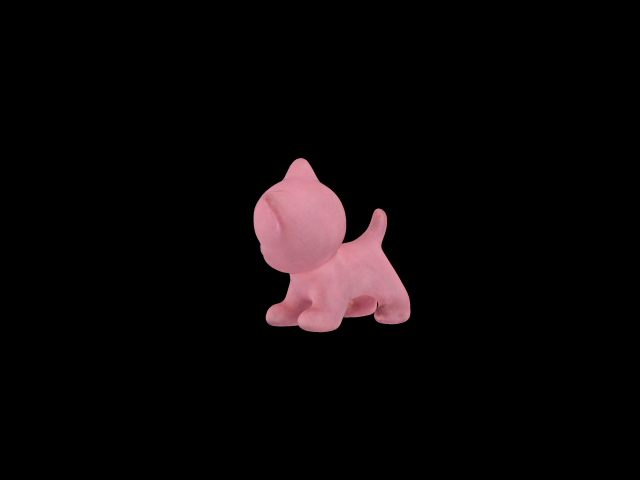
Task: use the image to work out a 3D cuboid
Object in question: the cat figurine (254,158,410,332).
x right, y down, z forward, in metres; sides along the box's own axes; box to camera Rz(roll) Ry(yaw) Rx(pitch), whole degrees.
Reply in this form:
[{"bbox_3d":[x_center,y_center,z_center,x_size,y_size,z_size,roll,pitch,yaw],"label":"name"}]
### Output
[{"bbox_3d":[0.004,0.001,0.400,0.128,0.118,0.067,0,0,-39],"label":"cat figurine"}]
